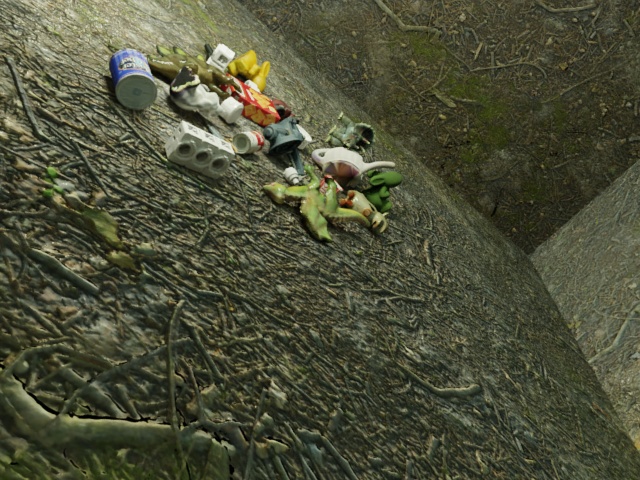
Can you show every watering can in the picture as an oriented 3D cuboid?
[{"bbox_3d":[0.134,-0.297,2.052,0.348,0.102,0.229,11,33,-1],"label":"watering can"}]

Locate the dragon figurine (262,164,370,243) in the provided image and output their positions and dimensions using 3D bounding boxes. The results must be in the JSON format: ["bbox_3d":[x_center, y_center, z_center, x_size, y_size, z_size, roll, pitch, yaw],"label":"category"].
[{"bbox_3d":[0.005,-0.080,1.599,0.407,0.120,0.249,32,41,-20],"label":"dragon figurine"}]

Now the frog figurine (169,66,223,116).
[{"bbox_3d":[-0.377,-0.427,1.566,0.138,0.124,0.156,25,-21,35],"label":"frog figurine"}]
